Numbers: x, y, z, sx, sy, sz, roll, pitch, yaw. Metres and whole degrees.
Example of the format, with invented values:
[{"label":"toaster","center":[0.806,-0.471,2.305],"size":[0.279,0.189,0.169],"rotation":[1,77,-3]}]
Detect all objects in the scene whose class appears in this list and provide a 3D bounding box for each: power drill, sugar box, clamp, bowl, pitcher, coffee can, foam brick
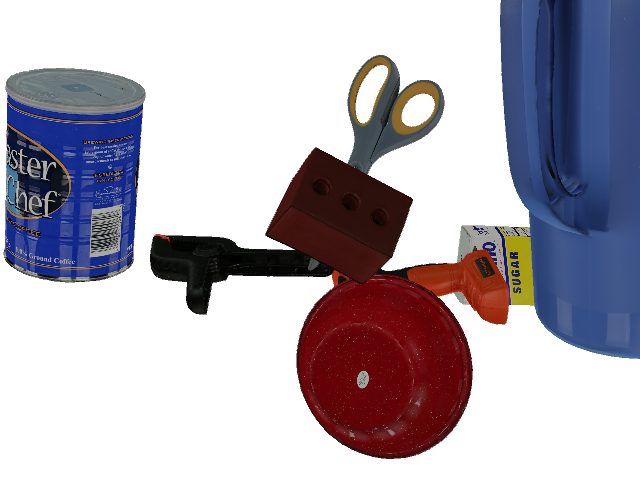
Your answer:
[{"label":"power drill","center":[0.109,0.064,1.186],"size":[0.187,0.057,0.184],"rotation":[-3,28,-5]},{"label":"sugar box","center":[0.256,0.032,1.306],"size":[0.176,0.093,0.048],"rotation":[0,21,-10]},{"label":"clamp","center":[-0.113,0.026,1.058],"size":[0.210,0.036,0.164],"rotation":[12,21,43]},{"label":"bowl","center":[0.043,0.111,0.899],"size":[0.162,0.162,0.055],"rotation":[0,4,23]},{"label":"pitcher","center":[0.161,-0.061,0.558],"size":[0.149,0.243,0.145],"rotation":[-4,23,2]},{"label":"coffee can","center":[-0.191,-0.052,0.825],"size":[0.103,0.140,0.103],"rotation":[7,22,-3]},{"label":"foam brick","center":[0.012,-0.016,0.723],"size":[0.078,0.053,0.051],"rotation":[27,-30,-7]}]

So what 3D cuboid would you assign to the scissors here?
[{"label":"scissors","center":[0.052,-0.066,0.939],"size":[0.096,0.202,0.016],"rotation":[7,-10,20]}]
